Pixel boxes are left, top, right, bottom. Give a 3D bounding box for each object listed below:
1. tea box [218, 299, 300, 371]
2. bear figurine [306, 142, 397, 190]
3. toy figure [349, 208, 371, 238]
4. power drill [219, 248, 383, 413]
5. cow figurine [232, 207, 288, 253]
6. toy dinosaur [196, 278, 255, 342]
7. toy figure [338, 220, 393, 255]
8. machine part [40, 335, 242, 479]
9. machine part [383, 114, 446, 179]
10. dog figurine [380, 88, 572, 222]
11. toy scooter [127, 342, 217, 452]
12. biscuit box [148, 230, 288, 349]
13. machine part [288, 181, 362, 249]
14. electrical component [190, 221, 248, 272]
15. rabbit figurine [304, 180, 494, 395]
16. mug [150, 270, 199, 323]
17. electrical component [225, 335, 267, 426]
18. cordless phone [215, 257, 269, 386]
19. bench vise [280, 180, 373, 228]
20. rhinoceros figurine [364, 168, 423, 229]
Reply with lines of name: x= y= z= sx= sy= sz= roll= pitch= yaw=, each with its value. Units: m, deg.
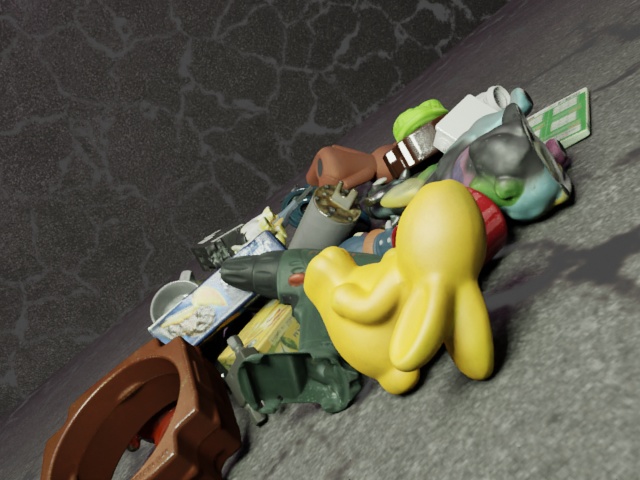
tea box: x=-0.038 y=0.111 z=0.689 sx=0.098 sy=0.068 sz=0.169 roll=-23 pitch=20 yaw=50
bear figurine: x=0.085 y=-0.133 z=1.075 sx=0.196 sy=0.120 sz=0.131 roll=-3 pitch=-37 yaw=-21
toy figure: x=0.044 y=-0.031 z=0.951 sx=0.082 sy=0.089 sz=0.180 roll=-42 pitch=20 yaw=2
power drill: x=-0.024 y=0.083 z=0.573 sx=0.232 sy=0.085 sz=0.207 roll=-2 pitch=27 yaw=12
cow figurine: x=-0.112 y=0.007 z=0.922 sx=0.098 sy=0.068 sz=0.167 roll=-31 pitch=15 yaw=9
toy dinosaur: x=-0.136 y=0.091 z=0.999 sx=0.199 sy=0.105 sz=0.472 roll=-29 pitch=23 yaw=11
toy figure: x=0.072 y=0.015 z=0.735 sx=0.058 sy=0.064 sz=0.154 roll=-22 pitch=1 yaw=-33
machine part: x=-0.191 y=0.218 z=0.574 sx=0.201 sy=0.087 sz=0.201 roll=-38 pitch=32 yaw=-3
machine part: x=0.193 y=-0.167 z=0.950 sx=0.179 sy=0.056 sz=0.179 roll=-30 pitch=-4 yaw=-2
dog figurine: x=0.169 y=-0.058 z=0.628 sx=0.219 sy=0.108 sz=0.191 roll=-36 pitch=14 yaw=36
toy scooter: x=-0.200 y=0.224 z=0.732 sx=0.135 sy=0.075 sz=0.184 roll=-31 pitch=23 yaw=23
biscuit box: x=-0.123 y=0.073 z=0.707 sx=0.203 sy=0.059 sz=0.063 roll=-41 pitch=-9 yaw=-3
machine part: x=-0.002 y=-0.003 z=0.834 sx=0.079 sy=0.079 sz=0.243 roll=-50 pitch=-8 yaw=-43
electrical component: x=-0.186 y=0.011 z=1.059 sx=0.115 sy=0.058 sz=0.134 roll=-30 pitch=12 yaw=-24
rabbit figurine: x=0.071 y=0.035 z=0.430 sx=0.162 sy=0.122 sz=0.173 roll=-101 pitch=31 yaw=-46
mug: x=-0.201 y=0.107 z=0.805 sx=0.081 sy=0.109 sz=0.107 roll=-5 pitch=-30 yaw=-4
electrical component: x=-0.081 y=0.153 z=0.595 sx=0.021 sy=0.094 sz=0.063 roll=-11 pitch=-37 yaw=-41
cordless phone: x=-0.083 y=0.121 z=0.773 sx=0.088 sy=0.147 sz=0.184 roll=109 pitch=161 yaw=-48
bench vise: x=0.004 y=-0.081 z=1.195 sx=0.224 sy=0.128 sz=0.241 roll=-25 pitch=36 yaw=19
rhinoceros figurine: x=0.129 y=-0.071 z=0.858 sx=0.112 sy=0.073 sz=0.190 roll=-45 pitch=13 yaw=-19
